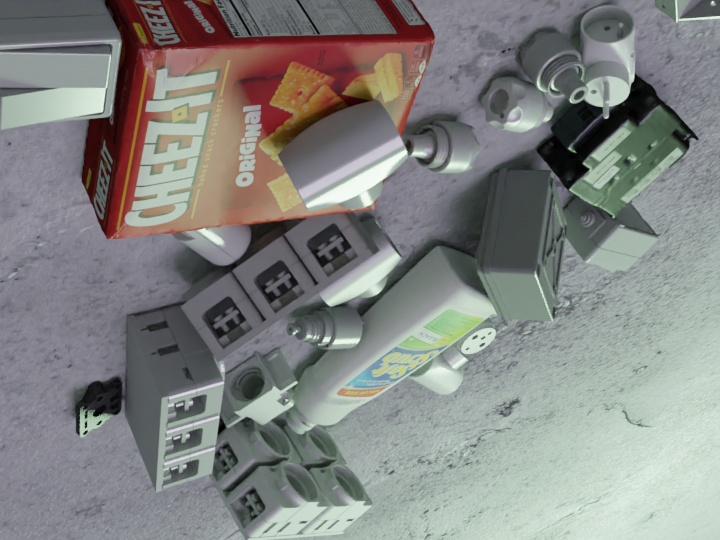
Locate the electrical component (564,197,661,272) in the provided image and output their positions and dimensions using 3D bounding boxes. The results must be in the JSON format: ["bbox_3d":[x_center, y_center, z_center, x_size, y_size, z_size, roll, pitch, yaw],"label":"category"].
[{"bbox_3d":[0.244,-0.040,1.089,0.096,0.061,0.061,10,130,-45],"label":"electrical component"}]

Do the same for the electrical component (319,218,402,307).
[{"bbox_3d":[0.000,0.000,0.964,0.077,0.044,0.079,-35,147,6],"label":"electrical component"}]

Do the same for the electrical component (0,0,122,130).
[{"bbox_3d":[-0.194,-0.123,0.631,0.096,0.061,0.061,-10,142,-29],"label":"electrical component"}]

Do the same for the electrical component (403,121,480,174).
[{"bbox_3d":[0.064,-0.101,0.882,0.062,0.043,0.043,-2,138,-34],"label":"electrical component"}]

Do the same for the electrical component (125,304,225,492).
[{"bbox_3d":[-0.161,0.112,0.943,0.062,0.089,0.150,-14,144,-24],"label":"electrical component"}]

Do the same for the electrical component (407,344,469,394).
[{"bbox_3d":[0.091,0.094,1.163,0.079,0.043,0.077,-38,146,12],"label":"electrical component"}]

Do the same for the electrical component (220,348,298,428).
[{"bbox_3d":[-0.098,0.118,1.046,0.081,0.042,0.063,-33,149,4],"label":"electrical component"}]

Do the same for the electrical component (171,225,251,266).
[{"bbox_3d":[-0.122,-0.038,0.817,0.043,0.043,0.081,-37,147,9],"label":"electrical component"}]

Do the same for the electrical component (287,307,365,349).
[{"bbox_3d":[-0.034,0.055,1.014,0.078,0.040,0.040,1,136,-39],"label":"electrical component"}]

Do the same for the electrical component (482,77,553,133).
[{"bbox_3d":[0.135,-0.135,0.893,0.062,0.043,0.043,3,134,-42],"label":"electrical component"}]

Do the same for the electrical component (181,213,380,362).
[{"bbox_3d":[-0.065,0.003,0.877,0.150,0.061,0.089,-35,180,6],"label":"electrical component"}]

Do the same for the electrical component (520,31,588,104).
[{"bbox_3d":[0.159,-0.159,0.862,0.043,0.062,0.043,-21,146,-15],"label":"electrical component"}]

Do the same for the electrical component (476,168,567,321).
[{"bbox_3d":[0.152,-0.022,0.992,0.056,0.108,0.108,3,154,21],"label":"electrical component"}]

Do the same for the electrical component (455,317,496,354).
[{"bbox_3d":[0.109,0.053,1.111,0.045,0.055,0.045,-21,146,-15],"label":"electrical component"}]

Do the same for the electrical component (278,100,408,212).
[{"bbox_3d":[-0.007,-0.067,0.735,0.077,0.043,0.079,-29,147,-1],"label":"electrical component"}]

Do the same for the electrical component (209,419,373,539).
[{"bbox_3d":[-0.071,0.216,1.117,0.060,0.105,0.186,-43,153,15],"label":"electrical component"}]

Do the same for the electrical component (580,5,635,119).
[{"bbox_3d":[0.203,-0.161,0.883,0.044,0.079,0.077,1,148,11],"label":"electrical component"}]
